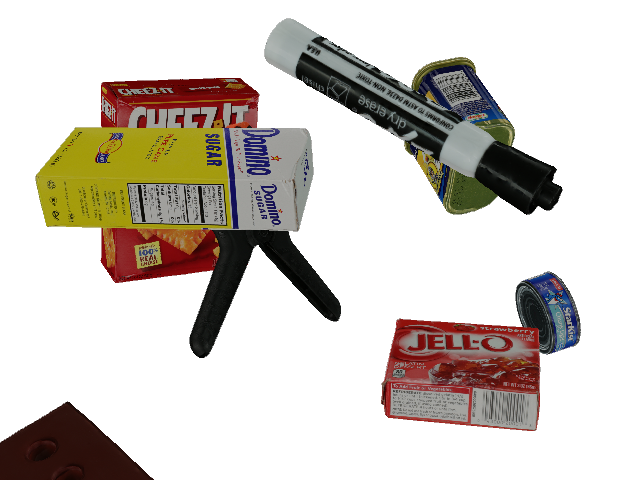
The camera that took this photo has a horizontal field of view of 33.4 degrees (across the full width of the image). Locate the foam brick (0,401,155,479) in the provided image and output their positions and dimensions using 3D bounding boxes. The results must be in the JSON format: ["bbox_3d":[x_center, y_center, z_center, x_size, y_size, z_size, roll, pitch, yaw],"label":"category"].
[{"bbox_3d":[-0.110,0.123,0.483,0.052,0.051,0.078,-31,45,-32],"label":"foam brick"}]

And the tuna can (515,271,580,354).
[{"bbox_3d":[0.245,0.079,1.158,0.033,0.086,0.086,-17,4,-12],"label":"tuna can"}]

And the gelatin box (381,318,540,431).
[{"bbox_3d":[0.084,0.077,0.632,0.089,0.030,0.073,4,25,10],"label":"gelatin box"}]

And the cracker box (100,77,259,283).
[{"bbox_3d":[-0.158,-0.068,1.191,0.164,0.214,0.072,-6,26,-26],"label":"cracker box"}]

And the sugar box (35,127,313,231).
[{"bbox_3d":[-0.097,-0.045,0.741,0.176,0.048,0.093,-2,28,7],"label":"sugar box"}]

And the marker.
[{"bbox_3d":[0.032,-0.045,0.383,0.121,0.020,0.020,33,12,19],"label":"marker"}]

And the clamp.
[{"bbox_3d":[-0.053,-0.004,0.991,0.164,0.210,0.036,-4,0,-37],"label":"clamp"}]

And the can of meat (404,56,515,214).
[{"bbox_3d":[0.114,-0.084,0.881,0.057,0.084,0.102,-12,-41,-15],"label":"can of meat"}]
